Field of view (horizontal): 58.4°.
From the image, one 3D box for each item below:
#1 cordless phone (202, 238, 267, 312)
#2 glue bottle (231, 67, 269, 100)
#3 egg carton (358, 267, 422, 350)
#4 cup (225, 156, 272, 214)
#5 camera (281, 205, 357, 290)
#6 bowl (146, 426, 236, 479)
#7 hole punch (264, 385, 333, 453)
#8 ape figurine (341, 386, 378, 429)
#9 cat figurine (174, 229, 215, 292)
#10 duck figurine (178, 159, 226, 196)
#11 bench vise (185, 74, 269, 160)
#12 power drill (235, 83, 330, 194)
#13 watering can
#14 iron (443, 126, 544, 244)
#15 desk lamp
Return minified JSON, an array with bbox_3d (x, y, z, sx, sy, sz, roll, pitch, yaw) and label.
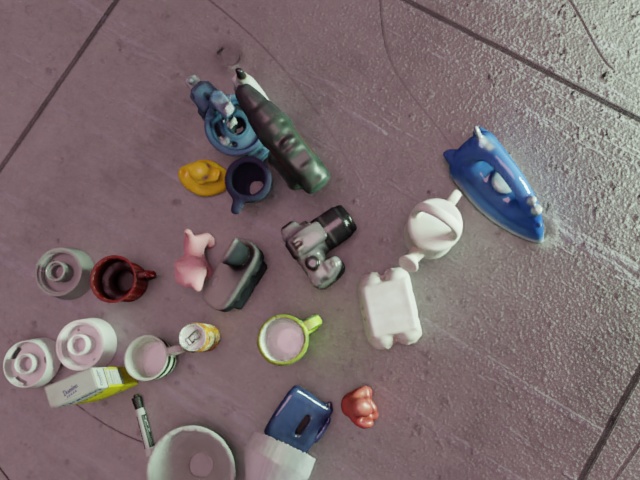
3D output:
[{"bbox_3d":[-0.175,0.061,1.077,0.094,0.185,0.148,27,84,8],"label":"cordless phone"},{"bbox_3d":[-0.144,-0.301,1.139,0.078,0.173,0.037,37,85,9],"label":"glue bottle"},{"bbox_3d":[0.131,0.132,1.101,0.107,0.069,0.150,-13,80,2],"label":"egg carton"},{"bbox_3d":[-0.141,-0.099,1.146,0.091,0.095,0.118,20,83,7],"label":"cup"},{"bbox_3d":[0.010,0.004,1.115,0.137,0.101,0.143,-35,80,-2],"label":"camera"},{"bbox_3d":[-0.235,0.431,1.078,0.167,0.075,0.167,-1,81,4],"label":"bowl"},{"bbox_3d":[-0.037,0.336,1.070,0.101,0.091,0.109,32,85,9],"label":"hole punch"},{"bbox_3d":[0.076,0.311,1.065,0.076,0.092,0.078,17,82,7],"label":"ape figurine"},{"bbox_3d":[-0.252,0.040,1.120,0.067,0.118,0.128,-4,81,4],"label":"cat figurine"},{"bbox_3d":[-0.242,-0.134,1.163,0.104,0.086,0.077,8,82,6],"label":"duck figurine"},{"bbox_3d":[-0.199,-0.245,1.110,0.207,0.220,0.121,28,84,8],"label":"bench vise"},{"bbox_3d":[-0.068,-0.176,1.095,0.075,0.208,0.229,-41,80,-3],"label":"power drill"},{"bbox_3d":[0.208,-0.018,1.056,0.101,0.194,0.173,12,82,7],"label":"watering can"},{"bbox_3d":[0.354,-0.106,1.086,0.118,0.141,0.258,-38,80,-2],"label":"iron"},{"bbox_3d":[-0.090,0.431,0.996,0.118,0.213,0.203,22,83,8],"label":"desk lamp"}]
